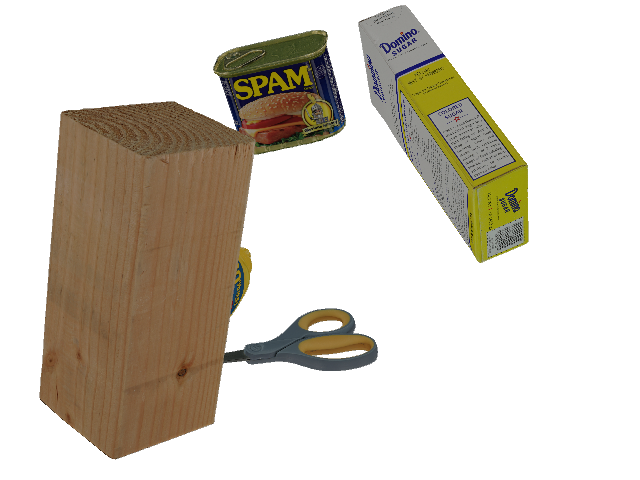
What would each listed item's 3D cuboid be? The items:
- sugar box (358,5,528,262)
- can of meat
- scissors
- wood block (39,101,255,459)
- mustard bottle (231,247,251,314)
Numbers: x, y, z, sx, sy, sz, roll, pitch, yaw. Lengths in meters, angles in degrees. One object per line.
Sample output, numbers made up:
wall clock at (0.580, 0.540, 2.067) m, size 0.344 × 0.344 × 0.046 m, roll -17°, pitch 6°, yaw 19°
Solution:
sugar box at (0.086, -0.078, 0.754) m, size 0.048 × 0.176 × 0.093 m, roll -23°, pitch -35°, yaw -5°
can of meat at (-0.034, -0.130, 0.946) m, size 0.102 × 0.084 × 0.057 m, roll -11°, pitch 30°, yaw 10°
scissors at (-0.050, 0.091, 0.961) m, size 0.202 × 0.016 × 0.096 m, roll 0°, pitch 27°, yaw 2°
wood block at (-0.116, 0.023, 0.695) m, size 0.090 × 0.206 × 0.090 m, roll 28°, pitch 28°, yaw 37°
mustard bottle at (-0.123, 0.056, 1.136) m, size 0.058 × 0.096 × 0.191 m, roll 10°, pitch 29°, yaw 19°
